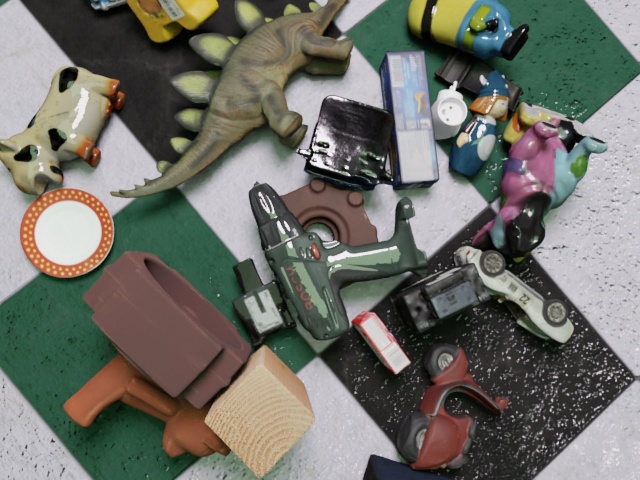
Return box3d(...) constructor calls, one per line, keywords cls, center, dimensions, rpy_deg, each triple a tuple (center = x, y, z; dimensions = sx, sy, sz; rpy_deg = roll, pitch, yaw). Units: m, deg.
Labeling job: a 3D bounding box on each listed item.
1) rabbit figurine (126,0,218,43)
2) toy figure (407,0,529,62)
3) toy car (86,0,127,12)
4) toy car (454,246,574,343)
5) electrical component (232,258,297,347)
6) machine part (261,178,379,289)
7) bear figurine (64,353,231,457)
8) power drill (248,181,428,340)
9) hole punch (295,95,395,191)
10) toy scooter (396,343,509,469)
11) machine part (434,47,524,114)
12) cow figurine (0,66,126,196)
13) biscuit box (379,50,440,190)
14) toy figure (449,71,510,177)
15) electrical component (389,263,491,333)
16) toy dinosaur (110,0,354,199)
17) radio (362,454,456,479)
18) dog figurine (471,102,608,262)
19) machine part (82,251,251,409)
box3d(cls="rabbit figurine", center=(-0.212, -0.395, 0.776), dimensions=(0.162, 0.122, 0.173), rpy_deg=(47, 56, -28))
box3d(cls="toy figure", center=(0.214, -0.321, 0.798), dimensions=(0.180, 0.082, 0.089), rpy_deg=(38, 74, 22))
box3d(cls="toy car", center=(-0.325, -0.424, 0.777), dimensions=(0.109, 0.103, 0.161), rpy_deg=(-17, 85, -5))
box3d(cls="toy car", center=(0.283, 0.078, 0.793), dimensions=(0.202, 0.073, 0.056), rpy_deg=(37, 83, -1))
box3d(cls="electrical component", center=(-0.090, 0.087, 0.776), dimensions=(0.075, 0.048, 0.119), rpy_deg=(-29, 87, -7))
box3d(cls="machine part", center=(-0.002, -0.002, 0.788), dimensions=(0.179, 0.056, 0.179), rpy_deg=(0, 86, -4))
box3d(cls="bear figurine", center=(-0.214, 0.234, 0.722), dimensions=(0.132, 0.120, 0.196), rpy_deg=(-43, 95, -3))
box3d(cls="power drill", center=(0.030, 0.006, 0.722), dimensions=(0.207, 0.086, 0.232), rpy_deg=(-17, 90, -8))
box3d(cls="hole punch", center=(0.038, -0.130, 0.778), dimensions=(0.142, 0.092, 0.115), rpy_deg=(17, 75, -8))
box3d(cls="toy scooter", center=(0.196, 0.251, 0.773), dimensions=(0.135, 0.075, 0.184), rpy_deg=(23, 79, -4))
box3d(cls="machine part", center=(0.255, -0.250, 0.840), dimensions=(0.139, 0.039, 0.084), rpy_deg=(34, 78, 0))
box3d(cls="cow figurine", center=(-0.372, -0.154, 0.757), dimensions=(0.127, 0.085, 0.195), rpy_deg=(23, 83, -4))
box3d(cls="biscuit box", center=(0.133, -0.179, 0.811), dimensions=(0.059, 0.063, 0.202), rpy_deg=(-5, 85, -4))
box3d(cls="toy figure", center=(0.243, -0.172, 0.801), dimensions=(0.058, 0.064, 0.154), rpy_deg=(26, 109, 17))
box3d(cls="electrical component", center=(0.167, 0.080, 0.755), dimensions=(0.115, 0.134, 0.058), rpy_deg=(-26, 87, -4))
box3d(cls="toy dinosaur", center=(-0.102, -0.215, 0.779), dimensions=(0.199, 0.105, 0.471), rpy_deg=(33, 74, 6))
box3d(cls="radio", center=(0.167, 0.372, 0.729), dimensions=(0.230, 0.131, 0.073), rpy_deg=(19, 84, -3))
box3d(cls="dog figurine", center=(0.306, -0.076, 0.802), dimensions=(0.108, 0.192, 0.219), rpy_deg=(18, 118, -6))
box3d(cls="machine part", center=(-0.189, 0.110, 0.689), dimensions=(0.201, 0.201, 0.087), rpy_deg=(42, 85, -1))
